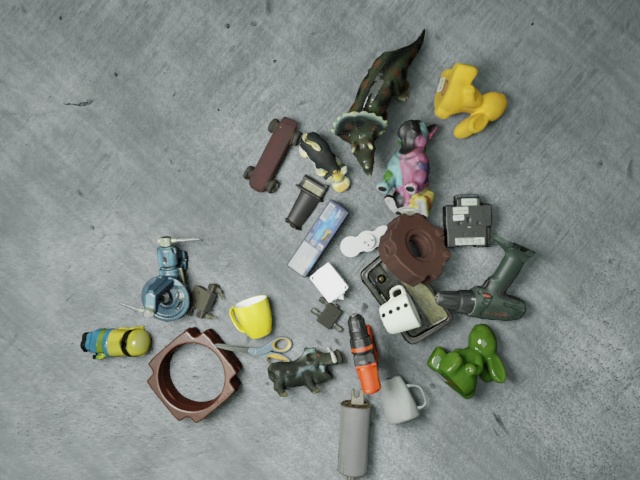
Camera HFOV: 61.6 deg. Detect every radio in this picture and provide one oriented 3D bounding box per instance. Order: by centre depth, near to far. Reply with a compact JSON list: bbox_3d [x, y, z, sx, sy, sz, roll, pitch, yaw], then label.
[{"bbox_3d":[0.208,0.133,1.327,0.131,0.073,0.229,-36,87,4],"label":"radio"}]

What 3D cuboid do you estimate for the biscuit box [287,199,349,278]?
[{"bbox_3d":[-0.003,-0.004,1.352,0.059,0.063,0.202,34,92,5],"label":"biscuit box"}]

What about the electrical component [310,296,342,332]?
[{"bbox_3d":[0.026,0.191,1.368,0.094,0.021,0.063,37,92,4],"label":"electrical component"}]

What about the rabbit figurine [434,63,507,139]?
[{"bbox_3d":[0.373,-0.331,1.301,0.173,0.122,0.162,13,84,-14],"label":"rabbit figurine"}]

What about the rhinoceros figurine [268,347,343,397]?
[{"bbox_3d":[-0.035,0.322,1.343,0.190,0.073,0.112,-13,91,-5],"label":"rhinoceros figurine"}]

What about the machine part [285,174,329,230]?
[{"bbox_3d":[-0.040,-0.093,1.370,0.084,0.039,0.139,27,90,-4],"label":"machine part"}]

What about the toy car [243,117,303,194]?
[{"bbox_3d":[-0.117,-0.214,1.369,0.089,0.053,0.202,29,95,15],"label":"toy car"}]

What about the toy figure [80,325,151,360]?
[{"bbox_3d":[-0.524,0.266,1.381,0.180,0.089,0.082,2,96,2],"label":"toy figure"}]

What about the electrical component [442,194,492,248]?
[{"bbox_3d":[0.363,-0.046,1.324,0.115,0.058,0.134,0,90,2],"label":"electrical component"}]

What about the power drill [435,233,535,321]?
[{"bbox_3d":[0.405,0.092,1.272,0.232,0.086,0.207,19,95,-16],"label":"power drill"}]

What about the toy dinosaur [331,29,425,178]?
[{"bbox_3d":[0.147,-0.358,1.279,0.131,0.192,0.404,25,93,3],"label":"toy dinosaur"}]

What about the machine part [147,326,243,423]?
[{"bbox_3d":[-0.315,0.338,1.365,0.201,0.087,0.201,-41,87,2],"label":"machine part"}]

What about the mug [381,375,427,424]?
[{"bbox_3d":[0.201,0.386,1.324,0.110,0.080,0.107,-22,79,9],"label":"mug"}]

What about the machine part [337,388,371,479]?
[{"bbox_3d":[0.084,0.489,1.334,0.079,0.079,0.243,4,91,5],"label":"machine part"}]

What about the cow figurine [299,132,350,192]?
[{"bbox_3d":[0.017,-0.195,1.335,0.068,0.098,0.167,-40,86,-3],"label":"cow figurine"}]

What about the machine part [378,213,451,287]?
[{"bbox_3d":[0.225,0.021,1.271,0.179,0.056,0.179,12,63,-23],"label":"machine part"}]

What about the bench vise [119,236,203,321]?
[{"bbox_3d":[-0.378,0.111,1.306,0.129,0.241,0.223,10,106,1],"label":"bench vise"}]

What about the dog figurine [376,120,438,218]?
[{"bbox_3d":[0.231,-0.183,1.315,0.109,0.191,0.219,4,60,34],"label":"dog figurine"}]

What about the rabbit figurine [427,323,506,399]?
[{"bbox_3d":[0.375,0.287,1.295,0.159,0.121,0.170,43,78,0],"label":"rabbit figurine"}]

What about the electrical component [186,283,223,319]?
[{"bbox_3d":[-0.295,0.158,1.387,0.078,0.045,0.102,17,88,33],"label":"electrical component"}]
